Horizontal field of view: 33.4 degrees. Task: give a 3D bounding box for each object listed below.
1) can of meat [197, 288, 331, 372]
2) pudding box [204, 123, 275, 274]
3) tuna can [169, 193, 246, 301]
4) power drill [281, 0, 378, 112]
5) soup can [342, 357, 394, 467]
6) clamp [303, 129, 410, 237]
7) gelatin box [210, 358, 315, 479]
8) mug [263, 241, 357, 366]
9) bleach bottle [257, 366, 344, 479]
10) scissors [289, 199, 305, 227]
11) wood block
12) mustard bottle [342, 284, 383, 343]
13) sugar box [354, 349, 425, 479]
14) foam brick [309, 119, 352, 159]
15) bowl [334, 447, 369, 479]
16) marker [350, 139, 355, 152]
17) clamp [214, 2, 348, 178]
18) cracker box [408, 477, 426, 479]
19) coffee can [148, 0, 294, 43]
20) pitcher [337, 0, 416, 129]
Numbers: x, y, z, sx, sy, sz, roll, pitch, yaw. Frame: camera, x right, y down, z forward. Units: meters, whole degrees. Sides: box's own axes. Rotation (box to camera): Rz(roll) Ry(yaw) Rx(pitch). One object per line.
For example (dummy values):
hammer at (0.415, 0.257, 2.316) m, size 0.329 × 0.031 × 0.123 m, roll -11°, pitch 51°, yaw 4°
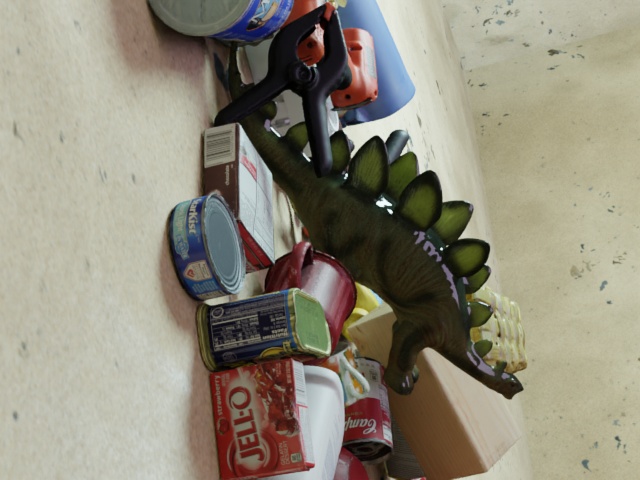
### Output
can of meat at (-0.045, 0.078, 0.901) m, size 0.102 × 0.084 × 0.057 m, roll 33°, pitch 46°, yaw -70°
pudding box at (-0.074, -0.038, 0.986) m, size 0.090 × 0.039 × 0.113 m, roll 58°, pitch 25°, yaw -54°
tuna can at (-0.093, 0.006, 0.883) m, size 0.086 × 0.034 × 0.086 m, roll -13°, pitch 90°, yaw -76°
power drill at (0.004, -0.242, 1.176) m, size 0.187 × 0.057 × 0.184 m, roll 42°, pitch 43°, yaw -57°
soup can at (0.042, 0.188, 1.168) m, size 0.068 × 0.068 × 0.102 m, roll 57°, pitch 24°, yaw -52°
clamp at (0.056, -0.047, 1.307) m, size 0.209 × 0.036 × 0.164 m, roll -14°, pitch 104°, yaw -49°
gelatin box at (-0.047, 0.145, 0.856) m, size 0.030 × 0.073 × 0.089 m, roll 38°, pitch 41°, yaw -65°
mug at (-0.017, 0.058, 1.003) m, size 0.081 × 0.093 × 0.117 m, roll -67°, pitch 161°, yaw -58°
bleach bottle at (-0.025, 0.221, 0.877) m, size 0.250 × 0.068 × 0.102 m, roll -77°, pitch 165°, yaw -56°
scissors at (-0.008, 0.002, 1.221) m, size 0.096 × 0.016 × 0.202 m, roll 44°, pitch -33°, yaw 33°
wood block at (0.132, 0.163, 1.225) m, size 0.090 × 0.091 × 0.206 m, roll -31°, pitch 93°, yaw -45°
mustard bottle at (0.052, 0.068, 1.327) m, size 0.191 × 0.058 × 0.096 m, roll -75°, pitch 143°, yaw -61°
sugar box at (0.105, 0.215, 1.331) m, size 0.048 × 0.094 × 0.176 m, roll -17°, pitch 98°, yaw -33°
foam brick at (0.008, -0.104, 1.329) m, size 0.053 × 0.051 × 0.078 m, roll -70°, pitch 144°, yaw -67°
bowl at (0.016, 0.260, 1.030) m, size 0.162 × 0.055 × 0.162 m, roll -14°, pitch 90°, yaw -75°
marker at (0.009, -0.076, 1.262) m, size 0.121 × 0.020 × 0.020 m, roll -57°, pitch 140°, yaw -30°
clamp at (-0.013, -0.147, 1.040) m, size 0.120 × 0.171 × 0.039 m, roll 33°, pitch -12°, yaw -11°
cracker box at (0.114, 0.364, 1.188) m, size 0.213 × 0.072 × 0.164 m, roll 69°, pitch 9°, yaw -86°
coffee can at (-0.088, -0.235, 0.976) m, size 0.140 × 0.103 × 0.103 m, roll -30°, pitch 106°, yaw -75°
pitcher at (0.029, -0.284, 1.425) m, size 0.149 × 0.145 × 0.243 m, roll 34°, pitch -28°, yaw 60°
